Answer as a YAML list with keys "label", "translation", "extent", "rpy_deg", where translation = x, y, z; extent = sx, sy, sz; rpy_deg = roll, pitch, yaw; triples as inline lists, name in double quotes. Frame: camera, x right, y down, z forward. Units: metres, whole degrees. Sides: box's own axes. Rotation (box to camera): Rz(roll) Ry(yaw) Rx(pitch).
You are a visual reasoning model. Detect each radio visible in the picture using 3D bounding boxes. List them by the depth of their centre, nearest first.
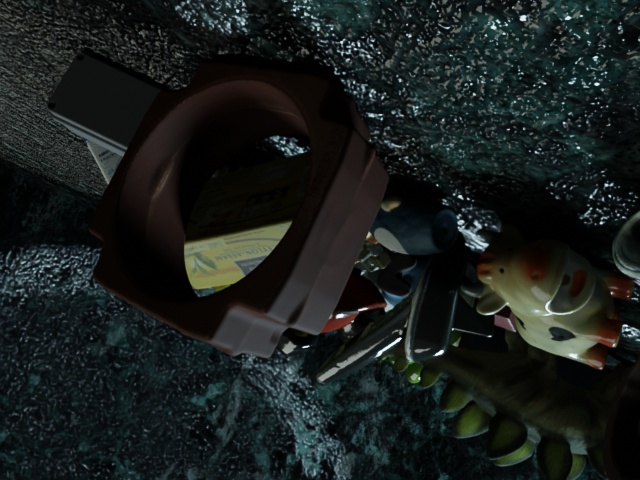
- label: "radio"
  translation: [0.325, 0.221, 0.839]
  extent: [0.230, 0.131, 0.073]
  rpy_deg: [25, 167, 7]

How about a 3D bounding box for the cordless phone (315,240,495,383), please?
- label: "cordless phone"
  translation: [0.084, 0.085, 0.561]
  extent: [0.088, 0.184, 0.146]
  rpy_deg: [53, -155, 0]

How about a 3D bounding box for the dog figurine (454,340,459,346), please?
- label: "dog figurine"
  translation: [0.296, 0.201, 0.941]
  extent: [0.172, 0.121, 0.190]
  rpy_deg: [-24, 118, 32]

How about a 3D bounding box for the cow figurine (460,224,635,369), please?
- label: "cow figurine"
  translation: [0.205, 0.050, 0.483]
  extent: [0.127, 0.085, 0.194]
  rpy_deg: [12, 164, 28]

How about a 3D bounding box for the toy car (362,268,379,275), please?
- label: "toy car"
  translation: [-0.002, -0.002, 0.759]
  extent: [0.202, 0.056, 0.073]
  rpy_deg: [16, 158, 36]

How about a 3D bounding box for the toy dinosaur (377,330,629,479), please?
- label: "toy dinosaur"
  translation: [0.272, 0.202, 0.712]
  extent: [0.472, 0.198, 0.105]
  rpy_deg: [21, 164, 17]

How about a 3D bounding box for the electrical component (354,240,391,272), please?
- label: "electrical component"
  translation: [0.047, 0.003, 0.616]
  extent: [0.045, 0.078, 0.102]
  rpy_deg: [41, 173, -30]

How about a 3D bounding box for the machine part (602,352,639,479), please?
- label: "machine part"
  translation: [0.343, 0.176, 0.521]
  extent: [0.056, 0.179, 0.179]
  rpy_deg: [22, 168, 10]

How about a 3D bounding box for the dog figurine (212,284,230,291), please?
- label: "dog figurine"
  translation: [-0.217, -0.004, 0.942]
  extent: [0.219, 0.108, 0.191]
  rpy_deg: [42, 177, 18]

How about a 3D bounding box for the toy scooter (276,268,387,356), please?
- label: "toy scooter"
  translation: [0.003, 0.060, 0.650]
  extent: [0.184, 0.135, 0.075]
  rpy_deg: [0, 152, -44]

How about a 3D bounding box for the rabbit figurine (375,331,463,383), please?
- label: "rabbit figurine"
  translation: [0.155, 0.145, 0.894]
  extent: [0.170, 0.159, 0.121]
  rpy_deg: [-7, 138, 43]

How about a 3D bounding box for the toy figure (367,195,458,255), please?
- label: "toy figure"
  translation: [0.063, -0.023, 0.534]
  extent: [0.155, 0.058, 0.064]
  rpy_deg: [14, 125, 50]

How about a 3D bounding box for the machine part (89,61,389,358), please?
- label: "machine part"
  translation: [-0.064, -0.027, 0.413]
  extent: [0.201, 0.201, 0.087]
  rpy_deg: [19, 168, 32]

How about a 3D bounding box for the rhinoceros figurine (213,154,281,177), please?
- label: "rhinoceros figurine"
  translation: [-0.090, -0.059, 0.651]
  extent: [0.112, 0.073, 0.190]
  rpy_deg: [29, 168, -9]

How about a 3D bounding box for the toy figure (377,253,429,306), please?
- label: "toy figure"
  translation: [0.131, 0.061, 0.693]
  extent: [0.180, 0.082, 0.089]
  rpy_deg: [29, -171, -48]

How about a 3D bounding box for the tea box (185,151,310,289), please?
- label: "tea box"
  translation: [-0.056, -0.019, 0.514]
  extent: [0.170, 0.098, 0.068]
  rpy_deg: [-10, 133, 27]
